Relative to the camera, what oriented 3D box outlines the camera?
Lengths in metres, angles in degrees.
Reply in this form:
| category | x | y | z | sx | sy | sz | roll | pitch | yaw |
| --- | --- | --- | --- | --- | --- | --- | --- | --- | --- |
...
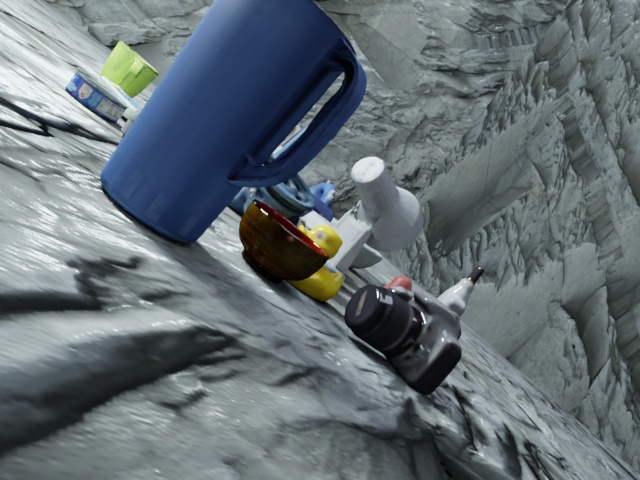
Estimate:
| category | x | y | z | sx | sy | sz | roll | pitch | yaw |
| --- | --- | --- | --- | --- | --- | --- | --- | --- | --- |
| camera | 0.098 | 0.099 | 0.718 | 0.137 | 0.100 | 0.143 | 36 | 5 | -26 |

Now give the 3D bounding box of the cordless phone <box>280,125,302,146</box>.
| category | x | y | z | sx | sy | sz | roll | pitch | yaw |
| --- | --- | --- | --- | --- | --- | --- | --- | --- | --- |
| cordless phone | -0.090 | -0.149 | 1.143 | 0.094 | 0.185 | 0.147 | 34 | 6 | -43 |

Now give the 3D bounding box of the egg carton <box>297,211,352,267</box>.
| category | x | y | z | sx | sy | sz | roll | pitch | yaw |
| --- | --- | --- | --- | --- | --- | --- | --- | --- | --- |
| egg carton | 0.010 | 0.004 | 1.143 | 0.107 | 0.069 | 0.150 | 36 | 5 | -27 |

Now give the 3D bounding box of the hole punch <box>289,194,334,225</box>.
| category | x | y | z | sx | sy | sz | roll | pitch | yaw |
| --- | --- | --- | --- | --- | --- | --- | --- | --- | --- |
| hole punch | -0.026 | -0.052 | 1.269 | 0.109 | 0.091 | 0.101 | 38 | 5 | -6 |

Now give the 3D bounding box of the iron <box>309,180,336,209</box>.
| category | x | y | z | sx | sy | sz | roll | pitch | yaw |
| --- | --- | --- | --- | --- | --- | --- | --- | --- | --- |
| iron | -0.003 | -0.090 | 1.488 | 0.119 | 0.141 | 0.258 | 37 | 5 | -12 |

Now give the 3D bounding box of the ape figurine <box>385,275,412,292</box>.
| category | x | y | z | sx | sy | sz | roll | pitch | yaw |
| --- | --- | --- | --- | --- | --- | --- | --- | --- | --- |
| ape figurine | 0.108 | 0.095 | 0.875 | 0.077 | 0.092 | 0.076 | 41 | 5 | 28 |

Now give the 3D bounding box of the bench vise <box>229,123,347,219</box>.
| category | x | y | z | sx | sy | sz | roll | pitch | yaw |
| --- | --- | --- | --- | --- | --- | --- | --- | --- | --- |
| bench vise | -0.062 | -0.122 | 0.887 | 0.122 | 0.219 | 0.206 | 33 | 7 | -46 |

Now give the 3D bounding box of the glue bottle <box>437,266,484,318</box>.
| category | x | y | z | sx | sy | sz | roll | pitch | yaw |
| --- | --- | --- | --- | --- | --- | --- | --- | --- | --- |
| glue bottle | 0.185 | 0.107 | 0.848 | 0.037 | 0.173 | 0.078 | 38 | 5 | -6 |

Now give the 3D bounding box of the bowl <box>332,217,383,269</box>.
| category | x | y | z | sx | sy | sz | roll | pitch | yaw |
| --- | --- | --- | --- | --- | --- | --- | --- | --- | --- |
| bowl | 0.067 | 0.019 | 1.392 | 0.167 | 0.074 | 0.167 | 38 | 5 | -3 |

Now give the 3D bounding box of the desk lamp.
| category | x | y | z | sx | sy | sz | roll | pitch | yaw |
| --- | --- | --- | --- | --- | --- | --- | --- | --- | --- |
| desk lamp | 0.065 | -0.029 | 0.988 | 0.117 | 0.213 | 0.204 | 42 | 6 | 38 |

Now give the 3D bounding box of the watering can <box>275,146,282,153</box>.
| category | x | y | z | sx | sy | sz | roll | pitch | yaw |
| --- | --- | --- | --- | --- | --- | --- | --- | --- | --- |
| watering can | -0.144 | -0.183 | 1.003 | 0.173 | 0.194 | 0.100 | 35 | 6 | -34 |

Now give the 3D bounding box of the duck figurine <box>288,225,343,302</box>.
| category | x | y | z | sx | sy | sz | roll | pitch | yaw |
| --- | --- | --- | --- | --- | --- | --- | --- | --- | --- |
| duck figurine | -0.004 | 0.024 | 0.753 | 0.105 | 0.086 | 0.077 | 36 | 5 | -23 |
